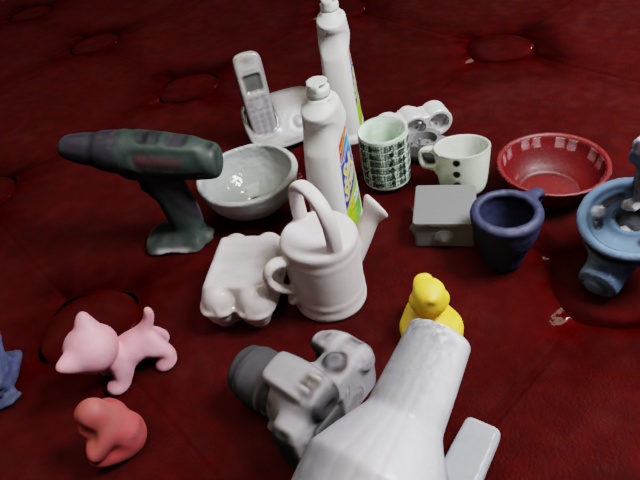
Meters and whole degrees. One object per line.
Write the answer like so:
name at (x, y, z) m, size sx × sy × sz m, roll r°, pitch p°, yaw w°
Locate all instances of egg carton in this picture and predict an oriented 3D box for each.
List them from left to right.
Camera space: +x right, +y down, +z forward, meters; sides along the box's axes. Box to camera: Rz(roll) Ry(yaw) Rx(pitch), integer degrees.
egg carton at (-0.100, 0.052, 0.791) m, size 0.107 × 0.069 × 0.150 m, roll -2°, pitch 43°, yaw 11°

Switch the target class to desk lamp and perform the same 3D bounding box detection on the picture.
desk lamp at (0.078, 0.182, 0.500) m, size 0.117 × 0.214 × 0.203 m, roll 17°, pitch 49°, yaw 28°

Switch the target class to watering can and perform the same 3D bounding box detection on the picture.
watering can at (0.005, 0.001, 0.729) m, size 0.100 × 0.194 × 0.173 m, roll 22°, pitch 52°, yaw 32°

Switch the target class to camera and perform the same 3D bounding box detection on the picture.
camera at (-0.028, 0.154, 0.640) m, size 0.136 × 0.101 × 0.143 m, roll 22°, pitch 52°, yaw 32°

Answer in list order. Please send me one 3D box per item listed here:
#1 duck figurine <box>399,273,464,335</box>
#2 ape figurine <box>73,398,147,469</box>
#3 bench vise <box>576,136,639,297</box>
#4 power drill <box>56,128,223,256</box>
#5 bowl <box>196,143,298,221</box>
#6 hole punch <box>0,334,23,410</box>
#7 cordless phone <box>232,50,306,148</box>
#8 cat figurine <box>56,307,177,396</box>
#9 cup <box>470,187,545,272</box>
duck figurine at (0.133, 0.087, 0.689) m, size 0.077 × 0.086 × 0.104 m, roll -10°, pitch 42°, yaw 2°
ape figurine at (-0.240, 0.206, 0.637) m, size 0.076 × 0.092 × 0.078 m, roll 1°, pitch 43°, yaw 13°
bench vise at (0.387, -0.062, 0.695) m, size 0.121 × 0.220 × 0.208 m, roll 15°, pitch 48°, yaw 27°
power drill at (-0.248, -0.076, 0.860) m, size 0.229 × 0.209 × 0.075 m, roll -6°, pitch 42°, yaw 7°
bowl at (-0.112, -0.083, 0.938) m, size 0.167 × 0.075 × 0.167 m, roll -6°, pitch 42°, yaw 6°
hole punch at (-0.448, 0.166, 0.728) m, size 0.108 × 0.091 × 0.101 m, roll -16°, pitch 42°, yaw -5°
cordless phone at (-0.079, -0.262, 1.044) m, size 0.148 × 0.185 × 0.094 m, roll -22°, pitch 43°, yaw -12°
cat figurine at (-0.255, 0.129, 0.706) m, size 0.128 × 0.118 × 0.067 m, roll -29°, pitch 44°, yaw -18°
cup at (0.254, -0.012, 0.764) m, size 0.118 × 0.095 × 0.091 m, roll -33°, pitch 46°, yaw -22°
